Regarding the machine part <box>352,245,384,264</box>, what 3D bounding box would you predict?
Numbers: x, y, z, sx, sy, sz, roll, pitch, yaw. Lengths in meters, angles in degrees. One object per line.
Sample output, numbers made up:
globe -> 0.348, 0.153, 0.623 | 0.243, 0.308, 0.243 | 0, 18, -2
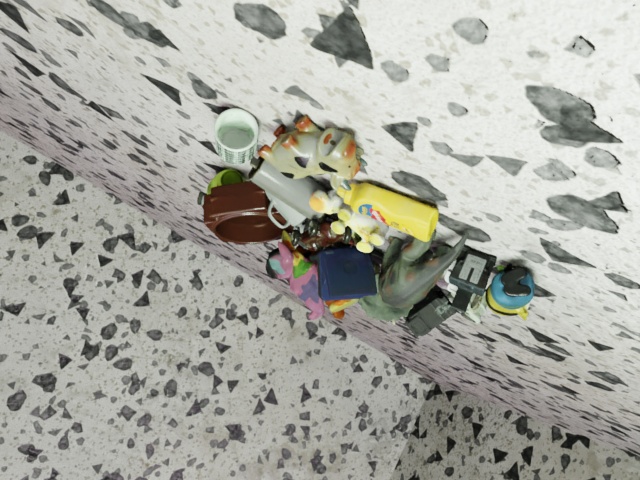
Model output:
machine part -> 0.145, 0.040, 1.366 | 0.139, 0.039, 0.084 | 28, 161, 6

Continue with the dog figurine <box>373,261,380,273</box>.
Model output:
dog figurine -> 0.116, 0.112, 1.511 | 0.172, 0.121, 0.191 | 37, 163, -35

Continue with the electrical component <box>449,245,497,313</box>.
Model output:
electrical component -> 0.289, 0.078, 1.047 | 0.075, 0.119, 0.047 | 25, 167, 21

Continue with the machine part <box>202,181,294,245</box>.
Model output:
machine part -> -0.170, -0.061, 1.315 | 0.202, 0.087, 0.200 | -9, 157, 8

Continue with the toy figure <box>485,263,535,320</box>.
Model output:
toy figure -> 0.365, 0.098, 1.037 | 0.089, 0.082, 0.180 | 15, 169, 22

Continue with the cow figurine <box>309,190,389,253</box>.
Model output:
cow figurine -> 0.063, -0.058, 1.072 | 0.167, 0.098, 0.068 | 37, 139, -6

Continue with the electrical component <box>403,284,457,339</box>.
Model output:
electrical component -> 0.256, 0.167, 1.285 | 0.058, 0.115, 0.134 | 53, -173, -6

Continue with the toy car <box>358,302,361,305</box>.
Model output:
toy car -> 0.158, 0.153, 1.658 | 0.102, 0.109, 0.162 | 57, 168, -19

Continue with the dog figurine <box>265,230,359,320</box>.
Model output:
dog figurine -> -0.020, 0.071, 1.278 | 0.219, 0.192, 0.108 | 60, -162, -18

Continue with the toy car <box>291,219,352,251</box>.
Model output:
toy car -> -0.002, -0.004, 1.174 | 0.089, 0.053, 0.202 | 8, 168, -19

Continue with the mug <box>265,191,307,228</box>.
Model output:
mug -> -0.078, -0.087, 1.199 | 0.107, 0.109, 0.081 | 45, 164, -15

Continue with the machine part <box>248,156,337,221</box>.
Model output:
machine part -> -0.060, -0.112, 1.115 | 0.243, 0.079, 0.079 | 32, 166, -19

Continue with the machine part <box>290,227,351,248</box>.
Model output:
machine part -> 0.002, -0.005, 1.441 | 0.179, 0.056, 0.179 | 25, 165, 7

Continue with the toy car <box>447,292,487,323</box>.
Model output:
toy car -> 0.346, 0.132, 1.230 | 0.056, 0.073, 0.201 | 18, 164, 38

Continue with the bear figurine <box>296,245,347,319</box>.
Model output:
bear figurine -> 0.005, 0.109, 1.426 | 0.132, 0.120, 0.195 | -3, 131, 51

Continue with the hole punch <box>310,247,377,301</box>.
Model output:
hole punch -> 0.056, 0.071, 1.138 | 0.142, 0.115, 0.092 | -3, 178, -13

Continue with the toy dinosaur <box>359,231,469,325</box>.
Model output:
toy dinosaur -> 0.181, 0.084, 1.121 | 0.131, 0.192, 0.404 | 25, 169, 0

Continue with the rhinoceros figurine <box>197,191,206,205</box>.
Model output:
rhinoceros figurine -> -0.238, -0.093, 1.463 | 0.190, 0.112, 0.073 | 20, 169, -3

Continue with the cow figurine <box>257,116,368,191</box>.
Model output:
cow figurine -> -0.008, -0.140, 0.896 | 0.127, 0.085, 0.195 | 41, 160, -25
